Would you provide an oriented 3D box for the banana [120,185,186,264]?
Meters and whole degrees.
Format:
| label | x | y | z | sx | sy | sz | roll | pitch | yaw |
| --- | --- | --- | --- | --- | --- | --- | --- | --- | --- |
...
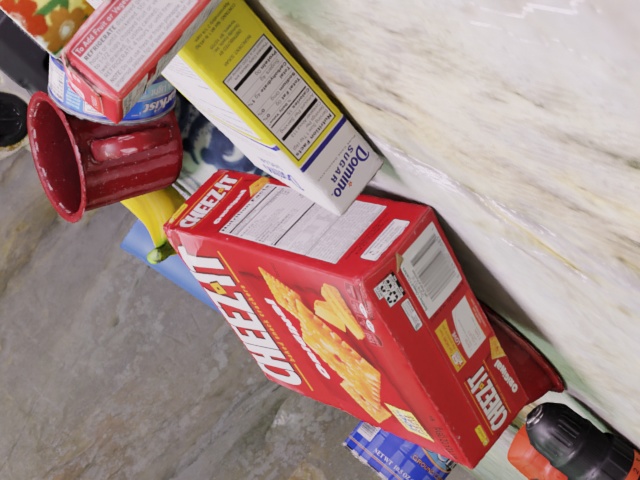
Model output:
| label | x | y | z | sx | sy | sz | roll | pitch | yaw |
| --- | --- | --- | --- | --- | --- | --- | --- | --- | --- |
| banana | -0.150 | -0.042 | 0.820 | 0.198 | 0.037 | 0.069 | 39 | -165 | 36 |

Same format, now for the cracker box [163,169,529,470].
| label | x | y | z | sx | sy | sz | roll | pitch | yaw |
| --- | --- | --- | --- | --- | --- | --- | --- | --- | --- |
| cracker box | 0.011 | 0.046 | 0.697 | 0.214 | 0.072 | 0.164 | 13 | 142 | 50 |

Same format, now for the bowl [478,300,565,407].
| label | x | y | z | sx | sy | sz | roll | pitch | yaw |
| --- | --- | --- | --- | --- | --- | --- | --- | --- | --- |
| bowl | 0.100 | 0.080 | 0.792 | 0.162 | 0.055 | 0.162 | 40 | 174 | 5 |

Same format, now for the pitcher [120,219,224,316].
| label | x | y | z | sx | sy | sz | roll | pitch | yaw |
| --- | --- | --- | --- | --- | --- | --- | --- | --- | --- |
| pitcher | -0.103 | 0.026 | 1.252 | 0.243 | 0.145 | 0.149 | 38 | -154 | -6 |

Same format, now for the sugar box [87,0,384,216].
| label | x | y | z | sx | sy | sz | roll | pitch | yaw |
| --- | --- | --- | --- | --- | --- | --- | --- | --- | --- |
| sugar box | -0.048 | -0.088 | 0.545 | 0.093 | 0.048 | 0.176 | 33 | 174 | 47 |

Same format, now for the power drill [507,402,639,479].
| label | x | y | z | sx | sy | sz | roll | pitch | yaw |
| --- | --- | --- | --- | --- | --- | --- | --- | --- | --- |
| power drill | 0.214 | 0.186 | 0.845 | 0.184 | 0.057 | 0.188 | 40 | 173 | -4 |

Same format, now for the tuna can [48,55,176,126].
| label | x | y | z | sx | sy | sz | roll | pitch | yaw |
| --- | --- | --- | --- | --- | --- | --- | --- | --- | --- |
| tuna can | -0.137 | -0.112 | 0.712 | 0.086 | 0.085 | 0.034 | 36 | 131 | 31 |

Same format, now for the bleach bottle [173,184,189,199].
| label | x | y | z | sx | sy | sz | roll | pitch | yaw |
| --- | --- | --- | --- | --- | --- | --- | --- | --- | --- |
| bleach bottle | -0.100 | -0.037 | 0.911 | 0.251 | 0.102 | 0.068 | 41 | -173 | -6 |

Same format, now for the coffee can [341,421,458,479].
| label | x | y | z | sx | sy | sz | roll | pitch | yaw |
| --- | --- | --- | --- | --- | --- | --- | --- | --- | --- |
| coffee can | 0.105 | 0.183 | 1.070 | 0.103 | 0.140 | 0.103 | 39 | 173 | 5 |

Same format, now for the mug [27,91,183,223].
| label | x | y | z | sx | sy | sz | roll | pitch | yaw |
| --- | --- | --- | --- | --- | --- | --- | --- | --- | --- |
| mug | -0.144 | -0.067 | 0.743 | 0.117 | 0.081 | 0.093 | -2 | 105 | 58 |

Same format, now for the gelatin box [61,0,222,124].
| label | x | y | z | sx | sy | sz | roll | pitch | yaw |
| --- | --- | --- | --- | --- | --- | --- | --- | --- | --- |
| gelatin box | -0.063 | -0.090 | 0.418 | 0.030 | 0.089 | 0.073 | 41 | 174 | -9 |
